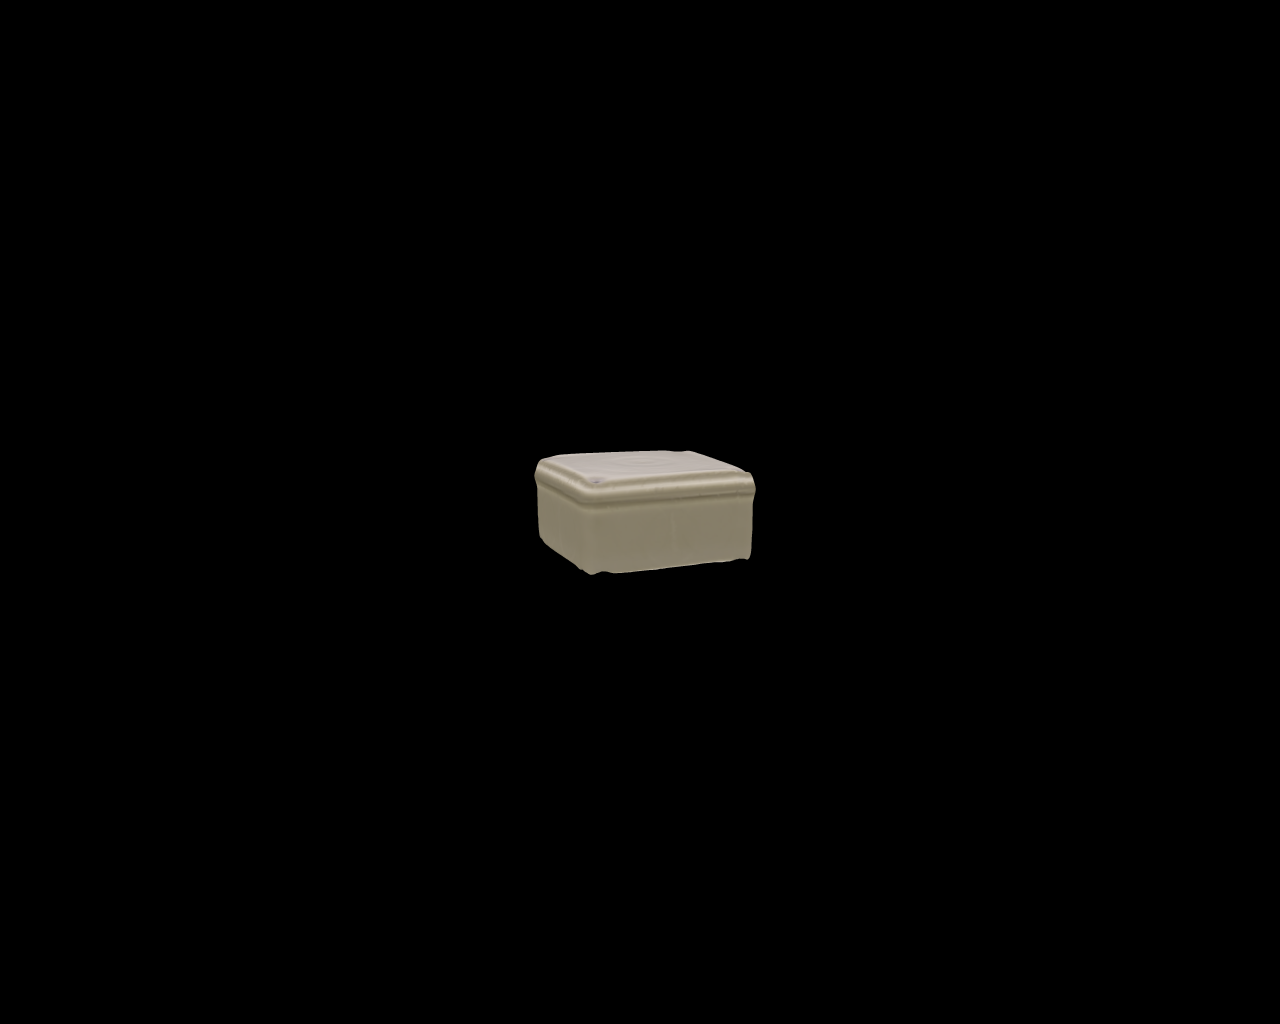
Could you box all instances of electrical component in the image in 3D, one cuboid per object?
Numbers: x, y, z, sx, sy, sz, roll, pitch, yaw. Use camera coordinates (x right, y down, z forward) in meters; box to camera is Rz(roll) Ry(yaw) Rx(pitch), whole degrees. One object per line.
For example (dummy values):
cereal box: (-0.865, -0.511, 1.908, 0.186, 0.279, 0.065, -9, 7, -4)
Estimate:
electrical component: (0.001, -0.003, 0.650, 0.109, 0.056, 0.109, -4, 12, -20)
